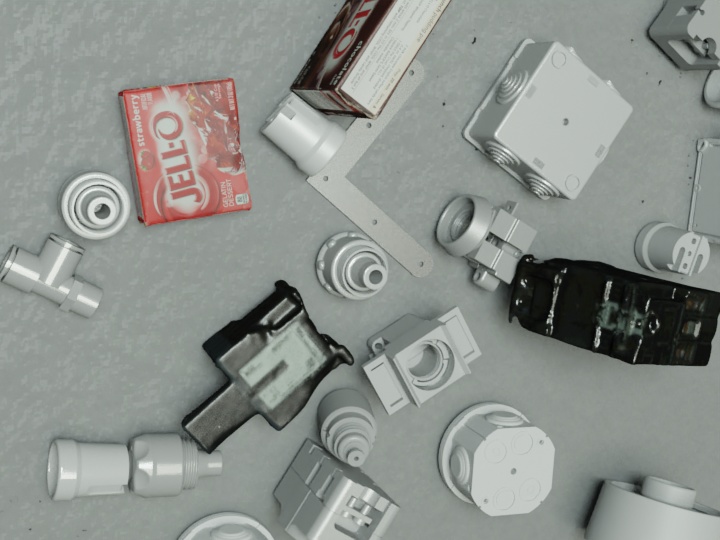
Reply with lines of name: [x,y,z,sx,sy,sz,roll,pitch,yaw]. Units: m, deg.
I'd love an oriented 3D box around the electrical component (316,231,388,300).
electrical component: [0.000,0.000,0.744,0.048,0.062,0.048,-3,100,-20]

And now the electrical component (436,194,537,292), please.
electrical component: [0.090,-0.025,0.783,0.055,0.048,0.066,29,88,-30]

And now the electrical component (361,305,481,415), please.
electrical component: [0.040,0.062,0.768,0.081,0.064,0.042,-31,107,-13]

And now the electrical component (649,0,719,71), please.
electrical component: [0.269,-0.199,0.813,0.050,0.056,0.089,38,85,-22]

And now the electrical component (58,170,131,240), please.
electrical component: [-0.166,-0.040,0.676,0.043,0.062,0.043,-4,100,-20]

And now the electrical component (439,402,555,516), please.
electrical component: [0.104,0.144,0.813,0.080,0.051,0.080,-4,100,-20]

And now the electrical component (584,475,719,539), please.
electrical component: [0.236,0.196,0.843,0.108,0.108,0.060,16,87,-22]

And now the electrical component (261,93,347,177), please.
electrical component: [-0.039,-0.092,0.727,0.046,0.040,0.040,38,85,-16]

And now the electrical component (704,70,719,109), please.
electrical component: [0.306,-0.138,0.843,0.055,0.045,0.045,21,92,-23]

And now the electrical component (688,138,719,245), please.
electrical component: [0.305,-0.066,0.846,0.061,0.062,0.096,3,98,-21]

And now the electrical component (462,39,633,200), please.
electrical component: [0.138,-0.108,0.784,0.100,0.048,0.099,35,86,-22]

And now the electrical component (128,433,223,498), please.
electrical component: [-0.125,0.132,0.730,0.062,0.043,0.043,2,98,-22]

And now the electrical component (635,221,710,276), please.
electrical component: [0.245,-0.016,0.840,0.040,0.046,0.040,-3,100,-20]

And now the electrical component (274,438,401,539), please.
electrical component: [-0.020,0.164,0.749,0.050,0.089,0.055,33,87,-22]

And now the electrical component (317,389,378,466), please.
electrical component: [-0.007,0.114,0.756,0.040,0.078,0.040,-2,108,-7]

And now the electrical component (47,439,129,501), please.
electrical component: [-0.180,0.132,0.713,0.046,0.040,0.040,5,97,-26]

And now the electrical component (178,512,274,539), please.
electrical component: [-0.091,0.215,0.753,0.080,0.051,0.080,-3,100,-20]
